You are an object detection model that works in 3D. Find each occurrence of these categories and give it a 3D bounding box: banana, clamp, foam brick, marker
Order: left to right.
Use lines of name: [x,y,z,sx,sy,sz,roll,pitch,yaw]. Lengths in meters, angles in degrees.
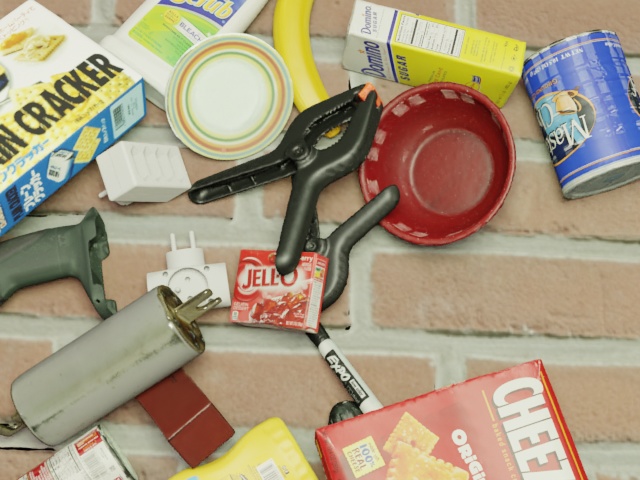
foam brick: [-0.125,0.162,0.990,0.053,0.051,0.078,-39,39,-10]
clamp: [-0.024,-0.077,1.045,0.165,0.036,0.210,29,74,37]
banana: [-0.014,-0.202,1.107,0.069,0.037,0.198,0,77,-3]
clamp: [-0.007,0.001,1.052,0.120,0.039,0.171,28,85,34]
marker: [0.022,0.122,1.020,0.020,0.020,0.121,-32,55,-9]

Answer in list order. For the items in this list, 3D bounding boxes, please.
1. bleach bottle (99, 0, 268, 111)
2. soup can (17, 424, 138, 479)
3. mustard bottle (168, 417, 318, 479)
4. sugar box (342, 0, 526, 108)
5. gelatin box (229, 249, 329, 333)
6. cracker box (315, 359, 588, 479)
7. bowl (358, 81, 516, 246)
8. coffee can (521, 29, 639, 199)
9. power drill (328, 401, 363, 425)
bleach bottle: [-0.112,-0.256,1.102,0.102,0.068,0.250,37,76,-2]
soup can: [-0.227,0.225,0.982,0.102,0.068,0.068,-34,81,-10]
mustard bottle: [-0.097,0.251,0.986,0.191,0.058,0.096,-30,85,-9]
sugar box: [0.112,-0.187,1.081,0.176,0.093,0.048,12,76,1]
gelatin box: [-0.040,0.048,1.018,0.089,0.030,0.073,3,79,31]
cracker box: [0.119,0.215,0.935,0.213,0.072,0.164,-17,72,-5]
bowl: [0.122,-0.072,1.055,0.162,0.055,0.162,-4,82,26]
coffee can: [0.271,-0.124,1.068,0.102,0.103,0.140,-15,78,-6]
power drill: [0.117,0.211,1.006,0.187,0.057,0.184,-22,72,-6]
